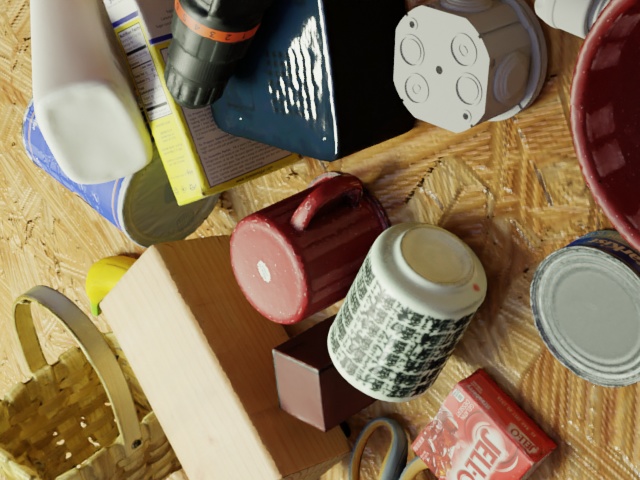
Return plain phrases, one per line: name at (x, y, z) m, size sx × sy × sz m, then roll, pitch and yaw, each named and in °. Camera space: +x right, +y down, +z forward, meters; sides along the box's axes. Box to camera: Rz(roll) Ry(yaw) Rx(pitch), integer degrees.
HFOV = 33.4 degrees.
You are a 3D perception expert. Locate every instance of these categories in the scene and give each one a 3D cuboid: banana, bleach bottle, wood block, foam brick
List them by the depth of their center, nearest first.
foam brick at (0.012, 0.093, 0.778) m, size 0.053 × 0.078 × 0.051 m, roll 18°, pitch 124°, yaw 45°
bleach bottle at (-0.184, -0.167, 0.810) m, size 0.102 × 0.068 × 0.251 m, roll 74°, pitch 180°, yaw -53°
wood block at (-0.076, 0.107, 0.843) m, size 0.090 × 0.090 × 0.206 m, roll -44°, pitch 68°, yaw 34°
banana at (-0.168, 0.048, 0.996) m, size 0.198 × 0.037 × 0.069 m, roll 8°, pitch 134°, yaw 48°

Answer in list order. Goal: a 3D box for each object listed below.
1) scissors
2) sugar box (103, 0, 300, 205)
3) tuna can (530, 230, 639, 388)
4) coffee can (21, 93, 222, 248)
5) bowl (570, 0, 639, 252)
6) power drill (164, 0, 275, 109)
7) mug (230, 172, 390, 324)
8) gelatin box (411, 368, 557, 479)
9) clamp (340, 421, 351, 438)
scissors at (0.050, 0.234, 0.789) m, size 0.096 × 0.016 × 0.202 m, roll 4°, pitch 83°, yaw 32°
sugar box at (-0.086, -0.123, 0.758) m, size 0.048 × 0.093 × 0.176 m, roll -13°, pitch 99°, yaw 51°
tuna can at (0.164, 0.038, 0.606) m, size 0.086 × 0.033 × 0.086 m, roll 27°, pitch 129°, yaw 38°
coffee can at (-0.159, -0.070, 0.863) m, size 0.140 × 0.102 × 0.103 m, roll 34°, pitch 133°, yaw 33°
bowl at (0.199, -0.057, 0.496) m, size 0.162 × 0.055 × 0.162 m, roll 26°, pitch 128°, yaw 38°
power drill at (-0.095, -0.195, 0.646) m, size 0.188 × 0.057 × 0.185 m, roll 49°, pitch 138°, yaw 19°
mug at (-0.005, 0.001, 0.741) m, size 0.093 × 0.081 × 0.117 m, roll 48°, pitch 140°, yaw 19°
gelatin box at (0.109, 0.142, 0.730) m, size 0.073 × 0.030 × 0.089 m, roll 47°, pitch 139°, yaw 20°
clamp at (-0.043, 0.148, 0.904) m, size 0.171 × 0.039 × 0.120 m, roll 45°, pitch 126°, yaw 20°
